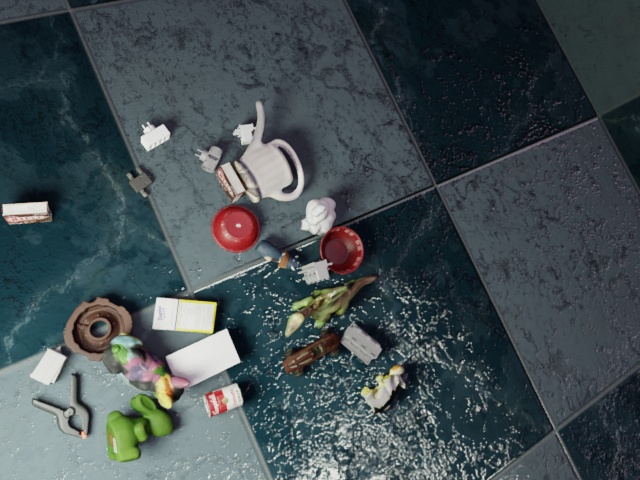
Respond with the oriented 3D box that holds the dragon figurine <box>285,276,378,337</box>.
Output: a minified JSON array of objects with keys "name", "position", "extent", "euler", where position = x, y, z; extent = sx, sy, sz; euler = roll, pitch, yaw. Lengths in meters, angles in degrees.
[{"name":"dragon figurine","position":[0.053,0.181,1.613],"extent":[0.414,0.239,0.123],"euler":[-30,84,-22]}]

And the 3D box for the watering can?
[{"name":"watering can","position":[-0.192,-0.272,1.712],"extent":[0.227,0.103,0.346],"euler":[-32,96,-24]}]

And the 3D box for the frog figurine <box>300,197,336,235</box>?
[{"name":"frog figurine","position":[0.005,-0.086,1.708],"extent":[0.122,0.158,0.139],"euler":[41,67,-8]}]
